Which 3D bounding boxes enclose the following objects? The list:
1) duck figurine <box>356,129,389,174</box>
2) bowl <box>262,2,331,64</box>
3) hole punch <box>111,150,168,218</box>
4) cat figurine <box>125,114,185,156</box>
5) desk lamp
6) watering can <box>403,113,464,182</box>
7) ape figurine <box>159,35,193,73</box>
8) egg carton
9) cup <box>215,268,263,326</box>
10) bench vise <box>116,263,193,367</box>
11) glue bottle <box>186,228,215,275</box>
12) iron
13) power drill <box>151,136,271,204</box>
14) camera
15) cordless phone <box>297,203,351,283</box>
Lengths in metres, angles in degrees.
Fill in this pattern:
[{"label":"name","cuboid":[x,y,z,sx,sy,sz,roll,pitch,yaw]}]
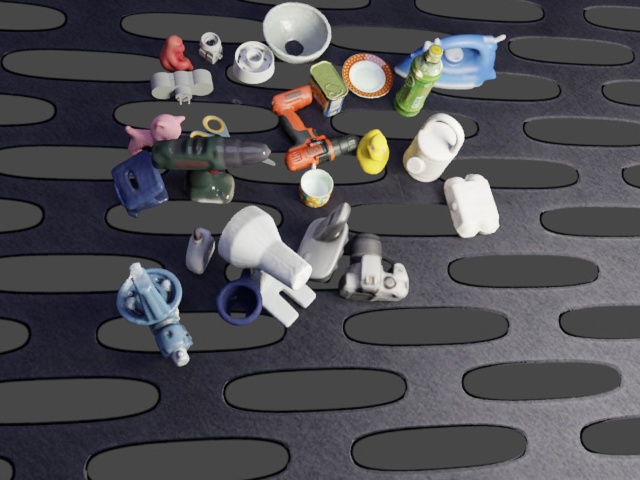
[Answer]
[{"label":"duck figurine","cuboid":[0.129,-0.216,1.326,0.077,0.086,0.104,9,70,-6]},{"label":"bowl","cuboid":[-0.059,-0.490,1.397,0.167,0.074,0.167,3,70,-8]},{"label":"hole punch","cuboid":[-0.381,-0.119,1.204,0.101,0.091,0.108,-24,76,-16]},{"label":"cat figurine","cuboid":[-0.354,-0.232,1.234,0.128,0.117,0.067,-2,71,-10]},{"label":"desk lamp","cuboid":[-0.095,0.051,1.127,0.203,0.213,0.118,40,70,6]},{"label":"watering can","cuboid":[0.259,-0.209,1.288,0.101,0.194,0.173,22,69,-1]},{"label":"ape figurine","cuboid":[-0.334,-0.434,1.322,0.076,0.092,0.078,-2,71,-10]},{"label":"egg carton","cuboid":[0.347,-0.079,1.324,0.107,0.069,0.150,-10,73,-13]},{"label":"cup","cuboid":[-0.161,0.122,1.155,0.092,0.095,0.118,12,69,-5]},{"label":"bench vise","cuboid":[-0.293,0.125,1.065,0.207,0.219,0.122,42,70,6]},{"label":"glue bottle","cuboid":[-0.239,0.011,1.138,0.037,0.173,0.078,23,69,-1]},{"label":"iron","cuboid":[0.322,-0.459,1.414,0.258,0.141,0.118,-5,72,-11]},{"label":"power drill","cuboid":[-0.222,-0.149,1.178,0.230,0.208,0.075,2,70,-9]},{"label":"camera","cuboid":[0.116,0.056,1.221,0.143,0.100,0.137,5,70,-8]},{"label":"cordless phone","cuboid":[0.011,0.004,1.176,0.094,0.185,0.148,19,69,-2]}]
